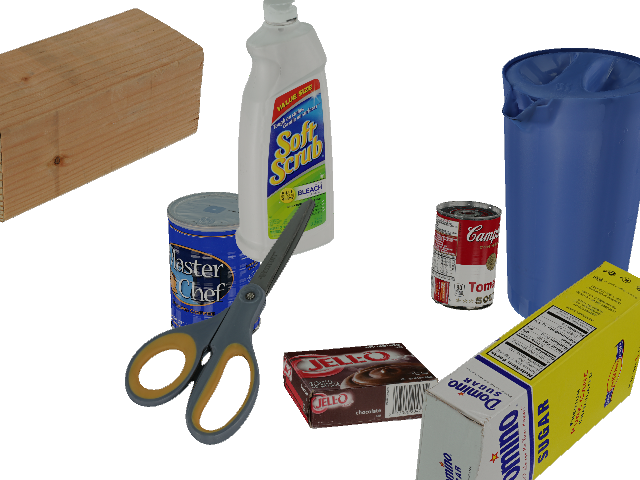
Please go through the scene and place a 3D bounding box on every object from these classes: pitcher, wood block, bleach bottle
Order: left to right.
[{"bbox_3d":[-0.202,-0.109,0.878,0.090,0.091,0.205,34,44,26],"label":"wood block"},{"bbox_3d":[-0.040,-0.108,1.034,0.102,0.251,0.068,-16,31,-22],"label":"bleach bottle"},{"bbox_3d":[0.238,-0.048,0.975,0.149,0.243,0.145,2,29,9],"label":"pitcher"}]

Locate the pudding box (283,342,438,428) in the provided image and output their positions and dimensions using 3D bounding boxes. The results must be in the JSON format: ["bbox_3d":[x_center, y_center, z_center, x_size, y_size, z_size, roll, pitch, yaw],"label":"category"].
[{"bbox_3d":[0.032,0.122,0.910,0.113,0.039,0.090,-1,16,-16],"label":"pudding box"}]

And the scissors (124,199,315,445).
[{"bbox_3d":[-0.067,0.044,0.717,0.096,0.201,0.016,5,-39,9],"label":"scissors"}]

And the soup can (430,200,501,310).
[{"bbox_3d":[0.153,0.015,1.128,0.068,0.102,0.068,2,16,-1],"label":"soup can"}]

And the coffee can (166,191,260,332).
[{"bbox_3d":[-0.117,0.029,1.186,0.103,0.140,0.103,1,23,-1],"label":"coffee can"}]

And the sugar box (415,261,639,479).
[{"bbox_3d":[0.129,0.091,0.629,0.048,0.093,0.175,28,43,33],"label":"sugar box"}]
